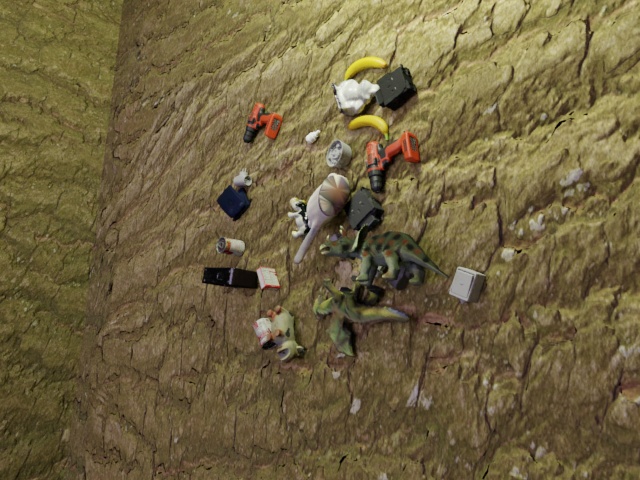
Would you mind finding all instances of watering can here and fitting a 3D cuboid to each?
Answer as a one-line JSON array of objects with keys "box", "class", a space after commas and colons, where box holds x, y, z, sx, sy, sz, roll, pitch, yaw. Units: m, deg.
[{"box": [0.005, -0.089, 1.761, 0.221, 0.103, 0.354, -40, 28, 65], "class": "watering can"}]

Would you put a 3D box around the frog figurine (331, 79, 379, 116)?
[{"box": [0.133, -0.514, 1.829, 0.159, 0.120, 0.140, -15, 55, 3], "class": "frog figurine"}]

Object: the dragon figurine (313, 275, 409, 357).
[{"box": [0.106, 0.258, 1.648, 0.415, 0.123, 0.239, 29, 118, 47], "class": "dragon figurine"}]
